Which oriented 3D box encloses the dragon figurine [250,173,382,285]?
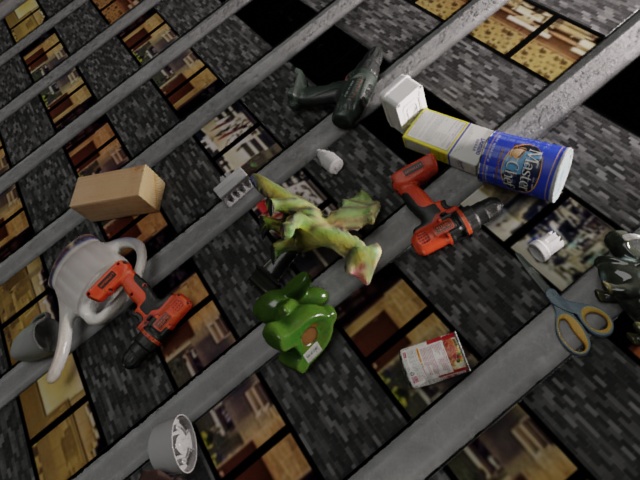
[{"bbox_3d":[0.003,-0.053,1.056,0.243,0.119,0.419,-7,39,-15],"label":"dragon figurine"}]

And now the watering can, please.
[{"bbox_3d":[-0.540,0.126,1.168,0.226,0.351,0.102,27,-16,31],"label":"watering can"}]
